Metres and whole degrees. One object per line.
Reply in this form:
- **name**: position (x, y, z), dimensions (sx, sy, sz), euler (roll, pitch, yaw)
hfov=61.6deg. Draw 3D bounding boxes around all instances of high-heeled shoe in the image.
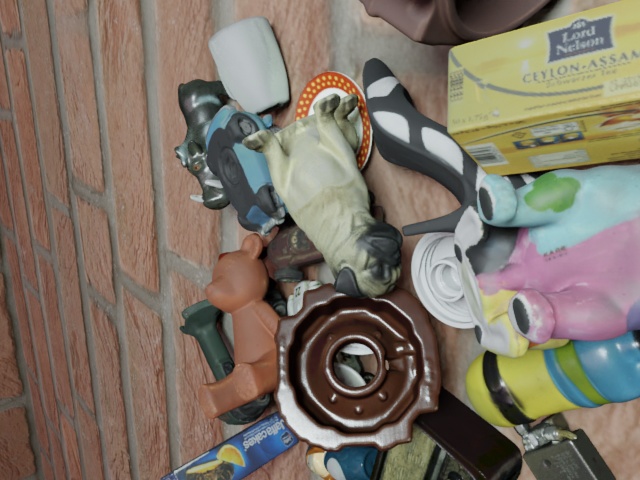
- **high-heeled shoe**: position (0.125, -0.100, 0.500), dimensions (0.086, 0.145, 0.249), euler (61, -164, -61)

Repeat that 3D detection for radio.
- **radio**: position (0.126, 0.289, 0.599), dimensions (0.131, 0.073, 0.229), euler (31, 124, 39)

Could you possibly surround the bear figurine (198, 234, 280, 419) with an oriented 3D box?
- **bear figurine**: position (-0.101, 0.099, 0.671), dimensions (0.120, 0.132, 0.196), euler (-32, 76, 38)

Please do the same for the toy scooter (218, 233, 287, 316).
- **toy scooter**: position (-0.095, 0.069, 0.786), dimensions (0.184, 0.075, 0.135), euler (55, 135, 28)

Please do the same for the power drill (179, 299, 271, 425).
- **power drill**: position (-0.150, 0.197, 0.869), dimensions (0.207, 0.086, 0.232), euler (56, 150, 16)

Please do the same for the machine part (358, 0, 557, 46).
- **machine part**: position (0.120, -0.230, 0.343), dimensions (0.087, 0.201, 0.201), euler (48, 133, 25)

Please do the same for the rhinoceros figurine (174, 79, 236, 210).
- **rhinoceros figurine**: position (-0.150, -0.137, 0.754), dimensions (0.073, 0.112, 0.190), euler (-23, 76, 48)

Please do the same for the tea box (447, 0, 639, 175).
- **tea box**: position (0.181, -0.097, 0.356), dimensions (0.170, 0.098, 0.068), euler (-5, 74, 33)

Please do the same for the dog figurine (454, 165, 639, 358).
- **dog figurine**: position (0.213, 0.004, 0.348), dimensions (0.191, 0.219, 0.108), euler (74, -174, -73)

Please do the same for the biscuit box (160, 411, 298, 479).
- **biscuit box**: position (-0.129, 0.327, 0.804), dimensions (0.063, 0.202, 0.059), euler (-43, 72, 45)

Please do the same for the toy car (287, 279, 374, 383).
- **toy car**: position (0.014, 0.147, 0.696), dimensions (0.073, 0.056, 0.201), euler (-37, 74, 48)

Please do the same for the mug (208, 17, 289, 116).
- **mug**: position (-0.092, -0.210, 0.688), dimensions (0.110, 0.081, 0.107), euler (-19, 96, 46)

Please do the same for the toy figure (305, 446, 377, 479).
- **toy figure**: position (0.023, 0.299, 0.735), dimensions (0.154, 0.058, 0.064), euler (-23, 62, 51)

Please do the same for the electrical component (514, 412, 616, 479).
- **electrical component**: position (0.222, 0.205, 0.485), dimensions (0.078, 0.045, 0.102), euler (-40, 71, 46)

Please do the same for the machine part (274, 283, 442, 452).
- **machine part**: position (0.037, 0.127, 0.548), dimensions (0.179, 0.179, 0.056), euler (56, 175, 20)

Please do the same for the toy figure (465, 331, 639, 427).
- **toy figure**: position (0.200, 0.103, 0.444), dimensions (0.180, 0.089, 0.082), euler (-36, 67, 51)

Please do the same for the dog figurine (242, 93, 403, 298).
- **dog figurine**: position (0.018, -0.040, 0.561), dimensions (0.121, 0.172, 0.190), euler (-23, 98, 21)

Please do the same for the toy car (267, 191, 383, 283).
- **toy car**: position (-0.001, -0.002, 0.654), dimensions (0.202, 0.053, 0.089), euler (-15, 66, 51)

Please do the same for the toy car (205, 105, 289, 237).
- **toy car**: position (-0.070, -0.093, 0.679), dimensions (0.161, 0.103, 0.109), euler (61, 146, 8)
